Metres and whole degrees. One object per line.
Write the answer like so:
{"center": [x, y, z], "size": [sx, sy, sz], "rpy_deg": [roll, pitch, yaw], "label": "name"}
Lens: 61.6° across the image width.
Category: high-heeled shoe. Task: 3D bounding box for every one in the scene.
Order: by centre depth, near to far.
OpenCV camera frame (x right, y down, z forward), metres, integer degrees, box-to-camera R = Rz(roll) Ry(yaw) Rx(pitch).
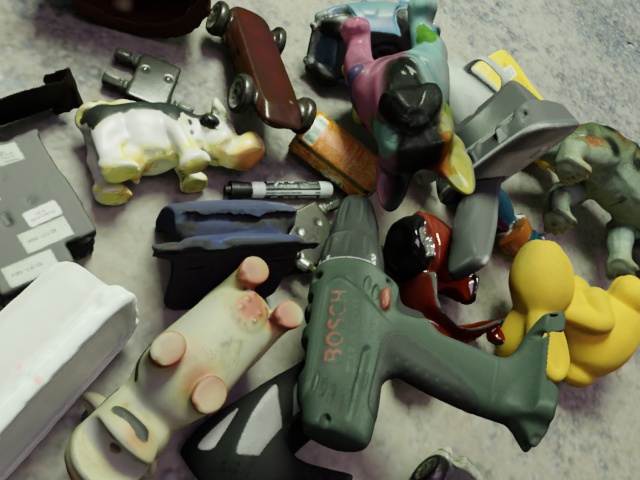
{"center": [-0.019, 0.123, 0.502], "size": [0.145, 0.086, 0.249], "rpy_deg": [9, 41, 12], "label": "high-heeled shoe"}

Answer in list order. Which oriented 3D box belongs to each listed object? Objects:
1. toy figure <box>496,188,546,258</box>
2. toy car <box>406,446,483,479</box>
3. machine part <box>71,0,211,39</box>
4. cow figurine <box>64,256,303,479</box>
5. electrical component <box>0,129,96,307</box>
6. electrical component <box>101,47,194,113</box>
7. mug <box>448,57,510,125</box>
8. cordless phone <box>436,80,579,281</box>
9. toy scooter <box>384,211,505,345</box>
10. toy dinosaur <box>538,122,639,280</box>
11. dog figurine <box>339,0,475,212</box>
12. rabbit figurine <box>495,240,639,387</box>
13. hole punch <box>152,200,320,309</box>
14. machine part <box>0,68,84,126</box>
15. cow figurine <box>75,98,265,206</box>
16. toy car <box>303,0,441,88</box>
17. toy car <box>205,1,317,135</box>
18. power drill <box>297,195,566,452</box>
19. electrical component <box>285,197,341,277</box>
{"center": [0.227, -0.024, 0.668], "size": [0.154, 0.058, 0.064], "rpy_deg": [44, 64, -8], "label": "toy figure"}
{"center": [0.083, 0.275, 0.477], "size": [0.073, 0.056, 0.202], "rpy_deg": [47, 56, 6], "label": "toy car"}
{"center": [-0.181, -0.277, 0.519], "size": [0.179, 0.179, 0.056], "rpy_deg": [10, 63, -21], "label": "machine part"}
{"center": [-0.112, 0.108, 0.421], "size": [0.085, 0.127, 0.195], "rpy_deg": [46, 50, -1], "label": "cow figurine"}
{"center": [-0.254, -0.008, 0.435], "size": [0.115, 0.058, 0.134], "rpy_deg": [-27, 83, -30], "label": "electrical component"}
{"center": [-0.173, -0.162, 0.558], "size": [0.094, 0.021, 0.063], "rpy_deg": [21, 61, -15], "label": "electrical component"}
{"center": [0.189, -0.190, 0.695], "size": [0.081, 0.109, 0.107], "rpy_deg": [-28, 69, -26], "label": "mug"}
{"center": [0.175, -0.054, 0.526], "size": [0.088, 0.146, 0.184], "rpy_deg": [35, 46, -15], "label": "cordless phone"}
{"center": [0.140, 0.061, 0.582], "size": [0.135, 0.075, 0.184], "rpy_deg": [8, 69, -23], "label": "toy scooter"}
{"center": [0.376, -0.072, 0.692], "size": [0.404, 0.131, 0.192], "rpy_deg": [42, 47, -10], "label": "toy dinosaur"}
{"center": [0.087, -0.120, 0.546], "size": [0.109, 0.191, 0.219], "rpy_deg": [-10, 64, 4], "label": "dog figurine"}
{"center": [0.266, 0.078, 0.609], "size": [0.162, 0.122, 0.173], "rpy_deg": [-49, 116, -10], "label": "rabbit figurine"}
{"center": [-0.086, -0.003, 0.483], "size": [0.142, 0.115, 0.092], "rpy_deg": [0, 61, -25], "label": "hole punch"}
{"center": [-0.274, -0.109, 0.457], "size": [0.139, 0.084, 0.039], "rpy_deg": [-37, 113, -40], "label": "machine part"}
{"center": [-0.141, -0.098, 0.523], "size": [0.167, 0.068, 0.098], "rpy_deg": [-14, 69, -30], "label": "cow figurine"}
{"center": [0.056, -0.245, 0.664], "size": [0.162, 0.109, 0.103], "rpy_deg": [0, 46, -13], "label": "toy car"}
{"center": [-0.067, -0.181, 0.575], "size": [0.089, 0.053, 0.202], "rpy_deg": [12, 45, -38], "label": "toy car"}
{"center": [0.088, 0.069, 0.447], "size": [0.207, 0.086, 0.232], "rpy_deg": [18, 56, 2], "label": "power drill"}
{"center": [-0.003, -0.002, 0.557], "size": [0.102, 0.045, 0.078], "rpy_deg": [-21, 81, -31], "label": "electrical component"}
